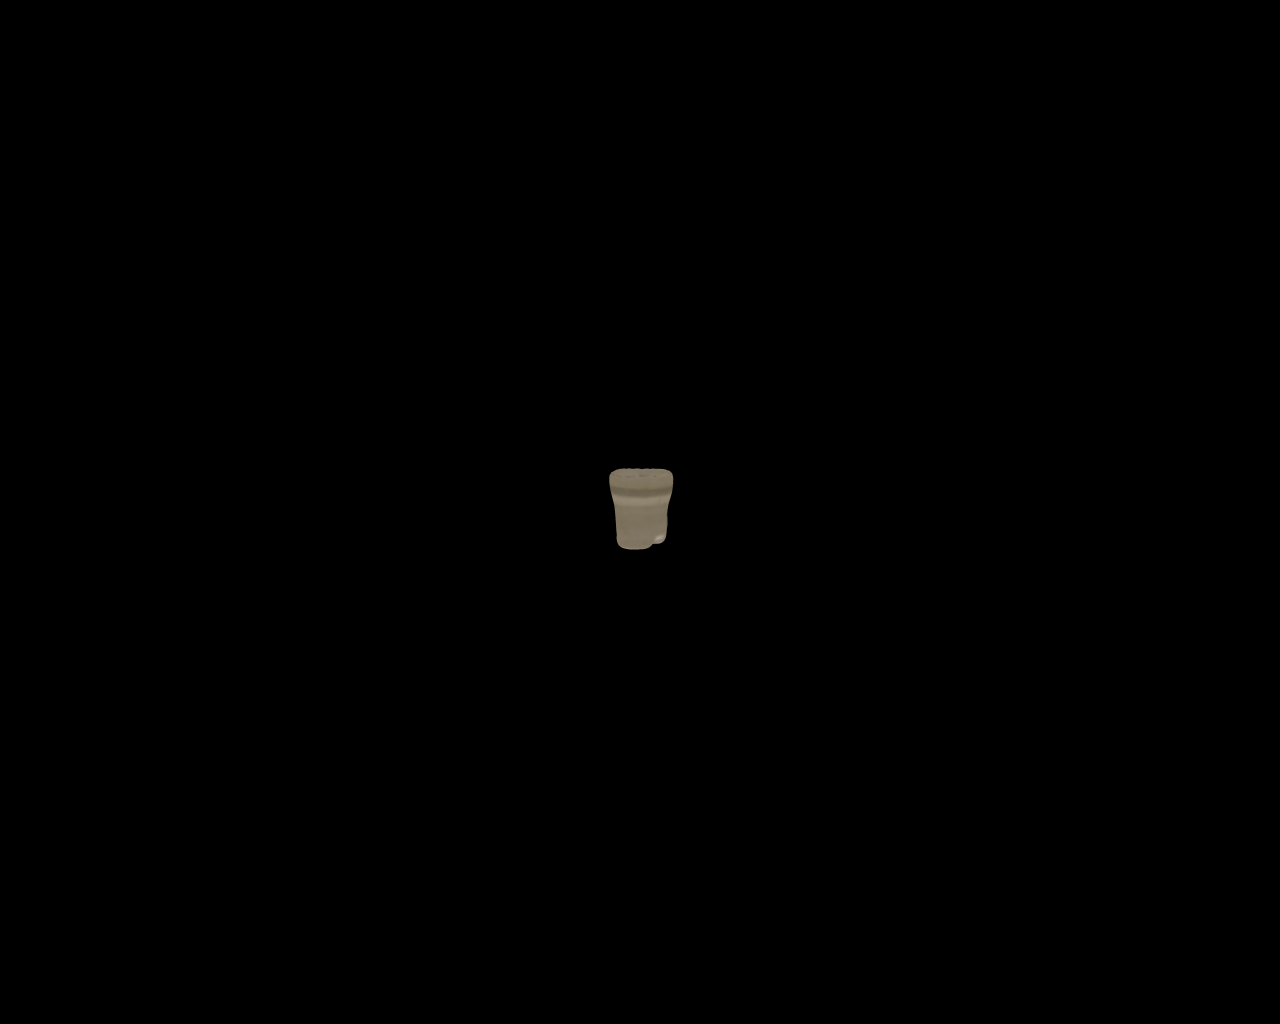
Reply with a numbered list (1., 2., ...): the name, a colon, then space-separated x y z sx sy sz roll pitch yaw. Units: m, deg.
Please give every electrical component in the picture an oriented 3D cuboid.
1. electrical component: 0.001 -0.003 0.650 0.040 0.046 0.040 0 11 0
